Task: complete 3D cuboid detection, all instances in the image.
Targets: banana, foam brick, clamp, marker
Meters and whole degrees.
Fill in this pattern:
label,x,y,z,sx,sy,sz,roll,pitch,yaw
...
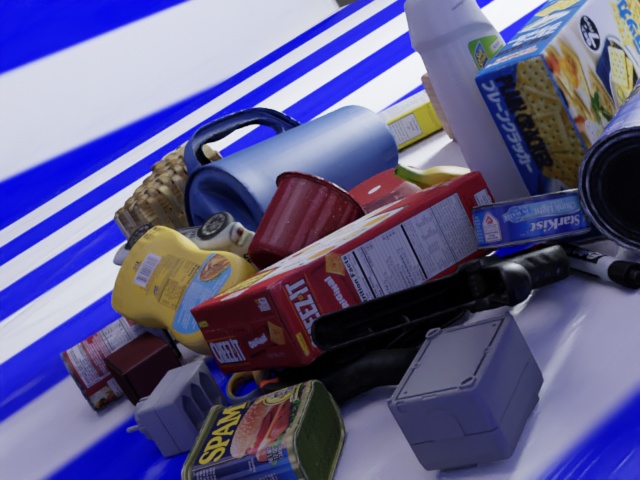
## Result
label,x,y,z,sx,sy,sz,roll,pitch,yaw
banana,0.135,-0.051,0.983,0.037,0.070,0.197,-58,-22,13
foam brick,-0.161,0.126,1.002,0.051,0.053,0.078,-35,18,-18
clamp,0.102,0.033,0.737,0.165,0.036,0.209,-17,-2,33
marker,0.198,0.017,0.778,0.020,0.020,0.121,-32,16,-10
clamp,0.032,0.095,0.790,0.171,0.039,0.120,-28,7,13

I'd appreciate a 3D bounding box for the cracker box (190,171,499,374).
label,x,y,z,sx,sy,sz,roll,pitch,yaw
cracker box,0.024,0.030,0.864,0.213,0.072,0.164,-29,4,-27

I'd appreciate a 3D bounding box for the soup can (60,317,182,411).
label,x,y,z,sx,sy,sz,roll,pitch,yaw
soup can,-0.198,0.116,1.069,0.102,0.068,0.069,-32,16,-10

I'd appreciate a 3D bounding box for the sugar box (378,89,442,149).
label,x,y,z,sx,sy,sz,roll,pitch,yaw
sugar box,0.139,-0.168,1.408,0.176,0.048,0.093,-24,16,3

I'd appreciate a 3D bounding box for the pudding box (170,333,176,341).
label,x,y,z,sx,sy,sz,roll,pitch,yaw
pudding box,-0.171,0.086,1.169,0.113,0.039,0.090,-38,19,-24

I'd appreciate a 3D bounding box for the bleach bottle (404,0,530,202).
label,x,y,z,sx,sy,sz,roll,pitch,yaw
bleach bottle,0.139,-0.127,0.898,0.068,0.251,0.102,-17,20,37

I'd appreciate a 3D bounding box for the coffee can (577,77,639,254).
label,x,y,z,sx,sy,sz,roll,pitch,yaw
coffee can,0.260,-0.067,0.780,0.103,0.103,0.140,-15,21,41

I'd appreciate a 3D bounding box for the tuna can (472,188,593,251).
label,x,y,z,sx,sy,sz,roll,pitch,yaw
tuna can,0.157,-0.015,0.795,0.086,0.034,0.086,-10,0,0

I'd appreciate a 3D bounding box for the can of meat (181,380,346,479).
label,x,y,z,sx,sy,sz,roll,pitch,yaw
can of meat,-0.035,0.145,0.723,0.084,0.057,0.102,-20,19,20

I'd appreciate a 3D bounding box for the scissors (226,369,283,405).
label,x,y,z,sx,sy,sz,roll,pitch,yaw
scissors,-0.048,0.098,0.962,0.096,0.016,0.202,-27,16,4

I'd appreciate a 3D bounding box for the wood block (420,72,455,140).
label,x,y,z,sx,sy,sz,roll,pitch,yaw
wood block,0.199,-0.163,1.205,0.090,0.090,0.206,-30,16,-6

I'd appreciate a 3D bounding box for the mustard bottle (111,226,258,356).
label,x,y,z,sx,sy,sz,roll,pitch,yaw
mustard bottle,-0.106,0.054,0.986,0.192,0.058,0.096,19,75,40

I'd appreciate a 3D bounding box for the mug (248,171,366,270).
label,x,y,z,sx,sy,sz,roll,pitch,yaw
mug,-0.007,0.001,0.997,0.093,0.117,0.081,-8,51,57

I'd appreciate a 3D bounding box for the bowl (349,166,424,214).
label,x,y,z,sx,sy,sz,roll,pitch,yaw
bowl,0.067,-0.030,1.085,0.162,0.055,0.162,-27,16,8

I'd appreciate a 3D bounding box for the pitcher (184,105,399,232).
label,x,y,z,sx,sy,sz,roll,pitch,yaw
pitcher,-0.030,-0.072,1.196,0.145,0.149,0.242,21,39,37
